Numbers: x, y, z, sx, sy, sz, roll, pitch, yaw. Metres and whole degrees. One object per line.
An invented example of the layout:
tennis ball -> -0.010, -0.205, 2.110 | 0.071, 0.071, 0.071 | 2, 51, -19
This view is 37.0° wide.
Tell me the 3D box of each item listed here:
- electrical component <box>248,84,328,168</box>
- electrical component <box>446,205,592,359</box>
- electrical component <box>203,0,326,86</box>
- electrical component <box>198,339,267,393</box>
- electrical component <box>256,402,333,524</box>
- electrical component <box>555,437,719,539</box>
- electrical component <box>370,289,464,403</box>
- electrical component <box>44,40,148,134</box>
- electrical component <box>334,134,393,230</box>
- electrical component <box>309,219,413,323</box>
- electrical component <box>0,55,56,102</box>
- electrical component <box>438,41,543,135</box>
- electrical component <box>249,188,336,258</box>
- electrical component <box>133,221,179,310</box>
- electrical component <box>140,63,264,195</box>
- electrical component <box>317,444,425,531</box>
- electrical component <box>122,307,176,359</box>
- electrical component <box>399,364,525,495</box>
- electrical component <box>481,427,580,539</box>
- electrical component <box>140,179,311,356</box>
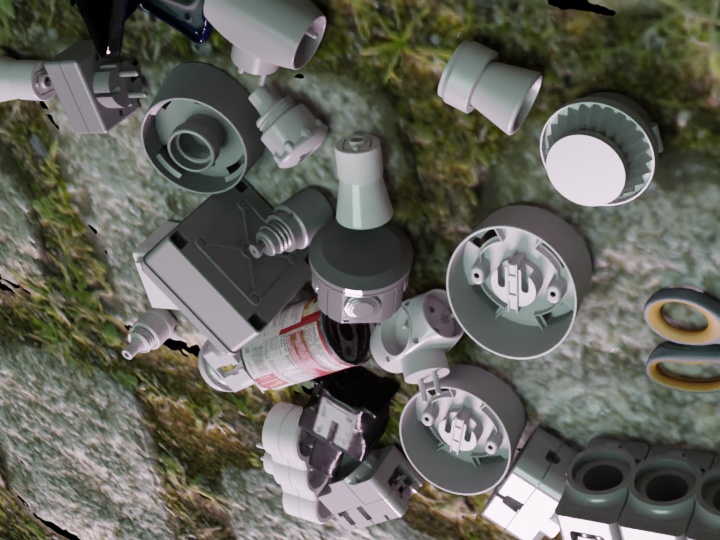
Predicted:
electrical component -> -0.058, -0.112, 0.814 | 0.062, 0.048, 0.048 | 50, 137, 0
electrical component -> 0.115, 0.006, 0.772 | 0.099, 0.064, 0.099 | 20, 134, 22
electrical component -> -0.072, -0.168, 0.776 | 0.077, 0.043, 0.079 | 32, 138, 10
electrical component -> -0.114, 0.081, 1.006 | 0.057, 0.058, 0.078 | -27, 107, 42
electrical component -> -0.070, 0.188, 1.067 | 0.074, 0.052, 0.138 | 10, 130, 30
electrical component -> 0.235, 0.181, 0.814 | 0.150, 0.089, 0.061 | 3, 126, 34
electrical component -> 0.050, 0.066, 0.866 | 0.077, 0.044, 0.079 | -39, 56, 47
electrical component -> -0.206, -0.151, 0.883 | 0.077, 0.047, 0.065 | 4, 126, 33
electrical component -> 0.001, -0.069, 0.809 | 0.044, 0.044, 0.065 | 12, 126, 28
electrical component -> 0.000, 0.000, 0.839 | 0.080, 0.080, 0.051 | 24, 140, 18
electrical component -> -0.299, -0.167, 0.942 | 0.065, 0.044, 0.044 | 7, 129, 25
electrical component -> 0.085, -0.120, 0.702 | 0.055, 0.045, 0.045 | 29, 137, 13
electrical component -> -0.055, -0.034, 0.856 | 0.040, 0.078, 0.040 | 33, 143, 29
electrical component -> -0.147, 0.001, 0.958 | 0.096, 0.061, 0.061 | 8, 129, 31
electrical component -> -0.125, -0.112, 0.864 | 0.099, 0.064, 0.099 | 10, 131, 12
electrical component -> 0.007, 0.205, 1.027 | 0.055, 0.050, 0.089 | 49, 137, -10
electrical component -> -0.210, 0.065, 1.057 | 0.035, 0.061, 0.035 | 19, 134, 22
electrical component -> 0.086, 0.130, 0.897 | 0.099, 0.064, 0.099 | 19, 134, 22
electrical component -> 0.150, 0.185, 0.905 | 0.059, 0.053, 0.095 | 32, 137, 10
electrical component -> -0.105, -0.005, 0.889 | 0.108, 0.108, 0.056 | 47, 135, -7
